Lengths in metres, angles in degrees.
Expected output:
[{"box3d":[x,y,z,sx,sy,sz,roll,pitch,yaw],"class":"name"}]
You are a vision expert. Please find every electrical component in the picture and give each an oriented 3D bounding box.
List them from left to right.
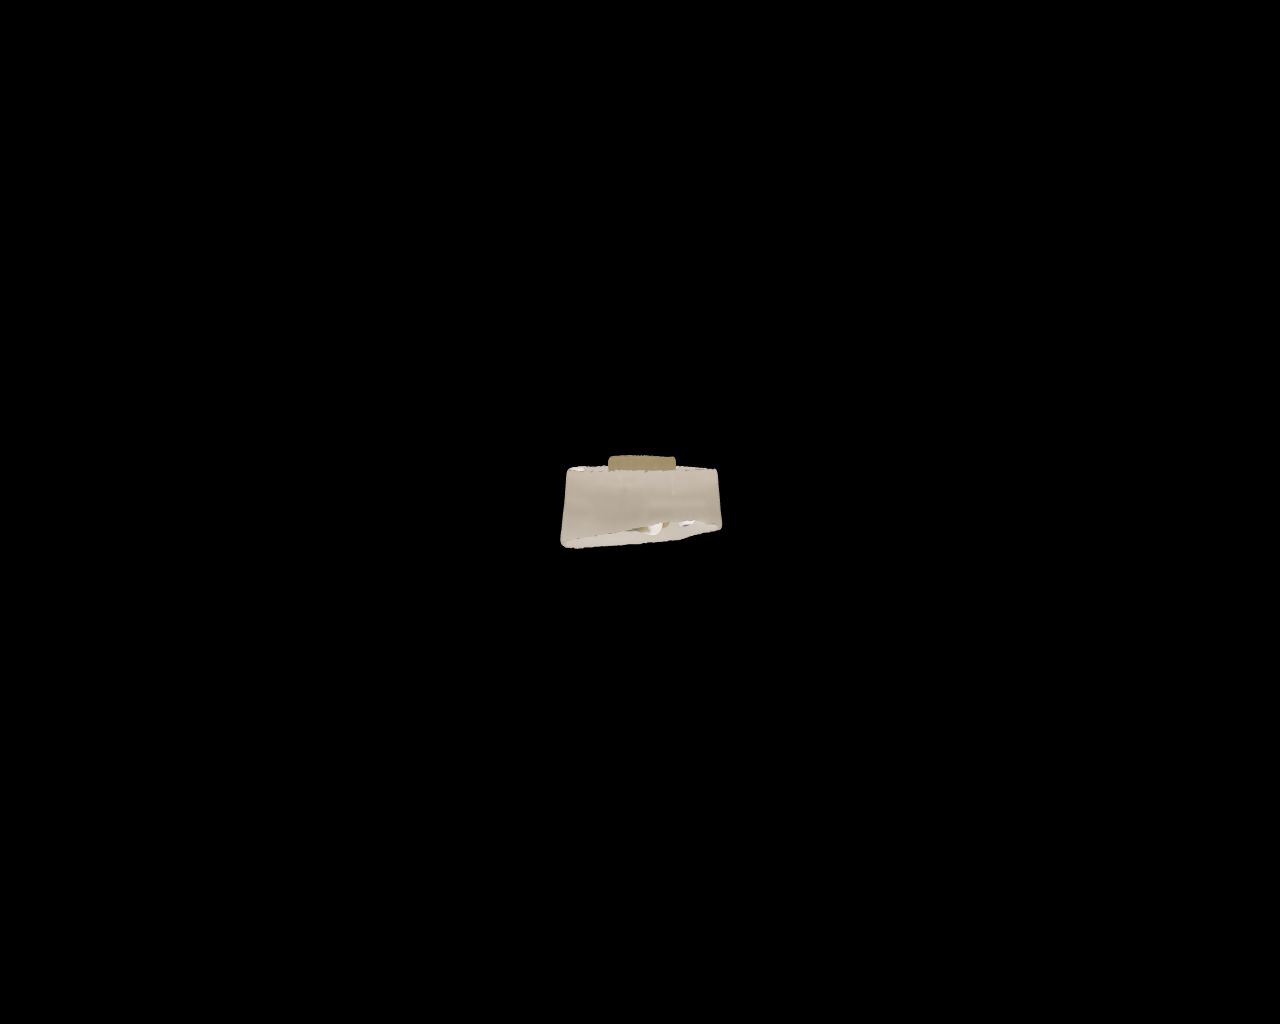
[{"box3d":[0.001,-0.003,0.650,0.099,0.064,0.099,0,5,0],"class":"electrical component"}]
